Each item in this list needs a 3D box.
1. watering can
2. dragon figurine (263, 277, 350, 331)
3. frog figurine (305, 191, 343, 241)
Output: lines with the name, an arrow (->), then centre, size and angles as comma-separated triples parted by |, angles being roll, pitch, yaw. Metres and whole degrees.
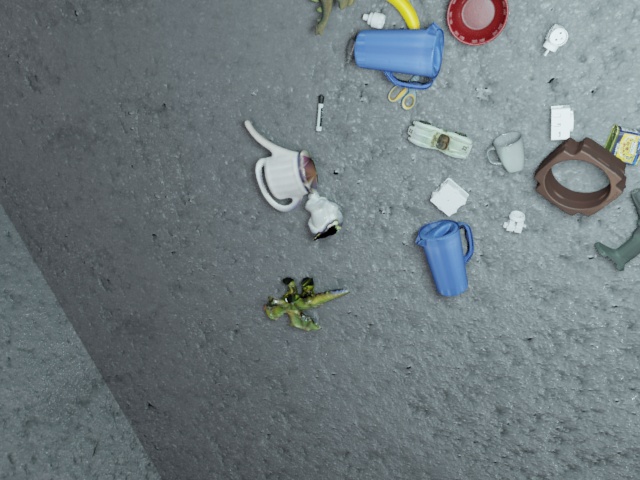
watering can -> -0.131, -0.261, 1.776 | 0.223, 0.106, 0.343 | -8, 110, 23
dragon figurine -> -0.056, 0.272, 2.042 | 0.410, 0.125, 0.237 | 1, 134, 23
frog figurine -> 0.006, -0.092, 1.829 | 0.135, 0.123, 0.162 | -48, 57, 41
